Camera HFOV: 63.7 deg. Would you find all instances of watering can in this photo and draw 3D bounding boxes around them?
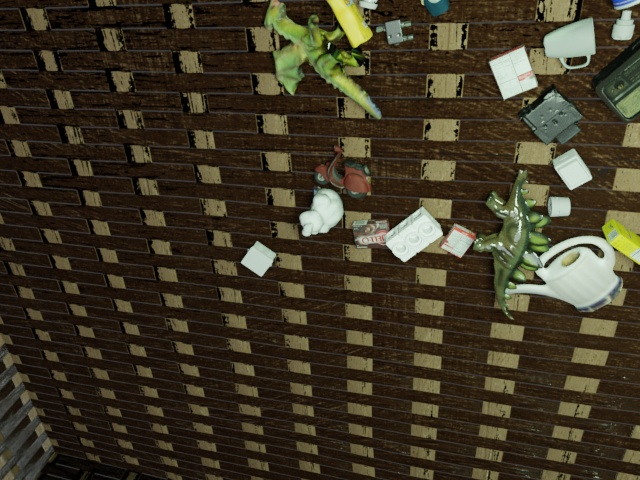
[{"bbox_3d":[0.714,0.124,1.507,0.224,0.106,0.341,41,127,-5],"label":"watering can"}]

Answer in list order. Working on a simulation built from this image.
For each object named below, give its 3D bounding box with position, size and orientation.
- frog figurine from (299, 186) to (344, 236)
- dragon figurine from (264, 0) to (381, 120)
[{"bbox_3d":[0.005,-0.079,1.573,0.123,0.163,0.134,14,123,7],"label":"frog figurine"},{"bbox_3d":[-0.016,-0.474,1.407,0.241,0.124,0.405,-13,114,43],"label":"dragon figurine"}]
